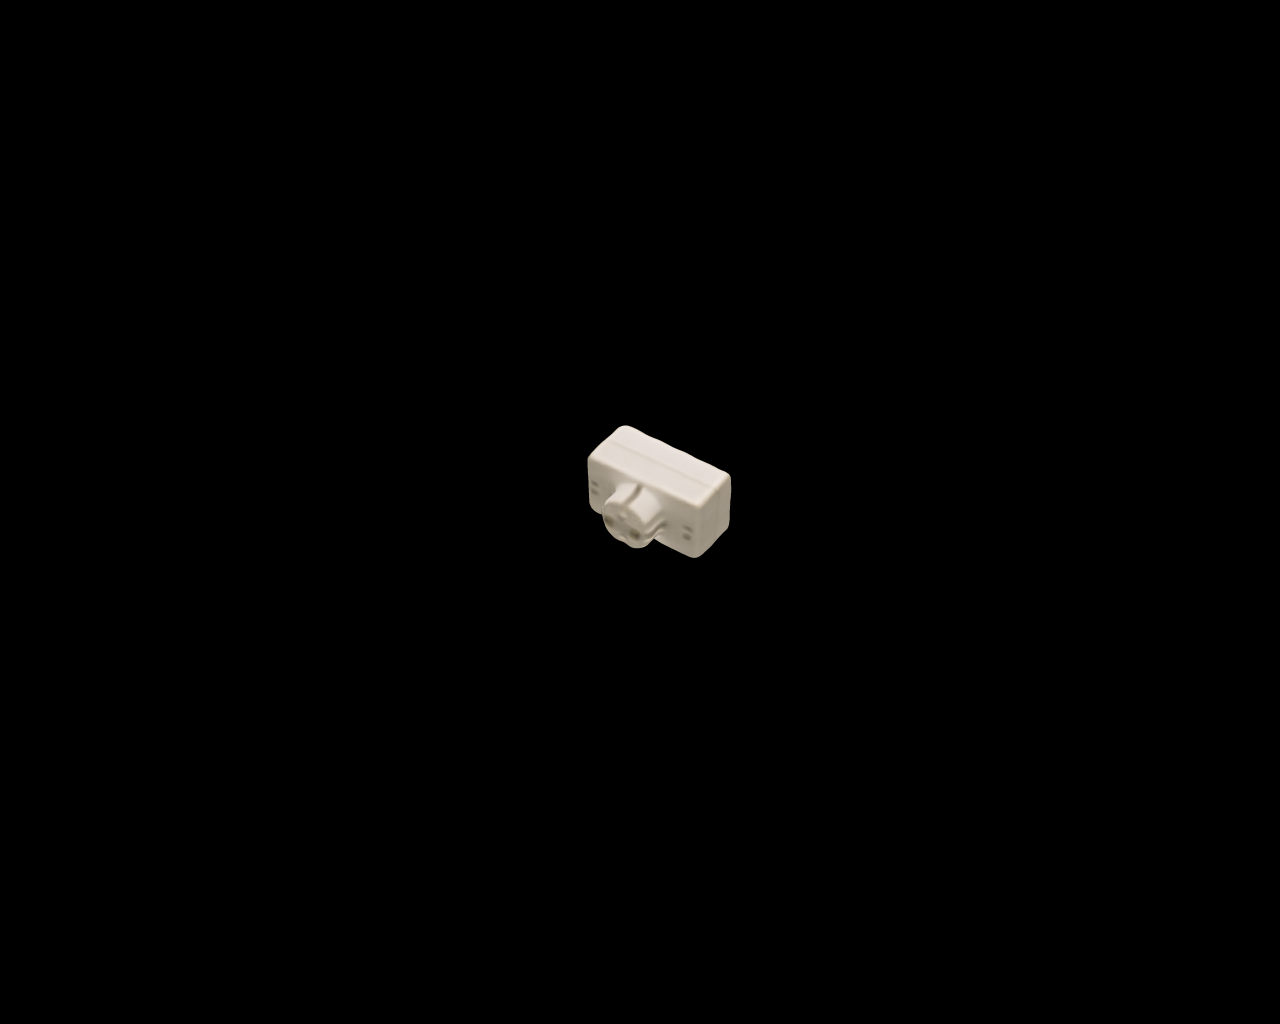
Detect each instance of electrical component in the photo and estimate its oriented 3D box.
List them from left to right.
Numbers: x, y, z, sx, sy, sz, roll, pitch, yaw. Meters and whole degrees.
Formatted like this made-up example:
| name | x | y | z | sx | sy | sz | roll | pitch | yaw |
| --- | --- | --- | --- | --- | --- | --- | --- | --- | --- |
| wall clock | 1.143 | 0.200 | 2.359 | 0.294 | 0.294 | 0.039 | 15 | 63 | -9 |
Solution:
| name | x | y | z | sx | sy | sz | roll | pitch | yaw |
| --- | --- | --- | --- | --- | --- | --- | --- | --- | --- |
| electrical component | 0.001 | -0.003 | 0.650 | 0.083 | 0.047 | 0.076 | 27 | 50 | 25 |
